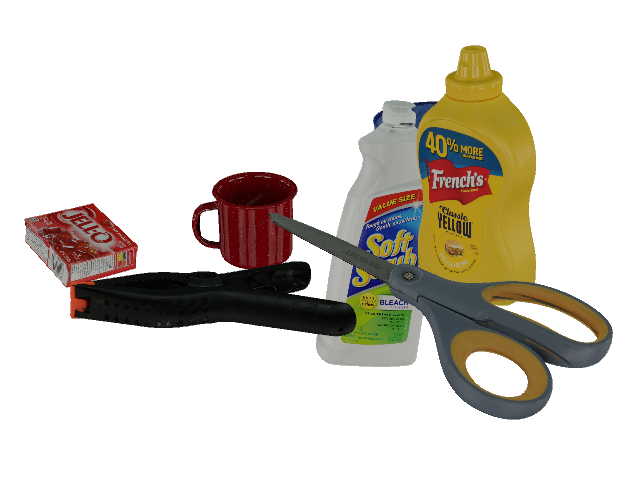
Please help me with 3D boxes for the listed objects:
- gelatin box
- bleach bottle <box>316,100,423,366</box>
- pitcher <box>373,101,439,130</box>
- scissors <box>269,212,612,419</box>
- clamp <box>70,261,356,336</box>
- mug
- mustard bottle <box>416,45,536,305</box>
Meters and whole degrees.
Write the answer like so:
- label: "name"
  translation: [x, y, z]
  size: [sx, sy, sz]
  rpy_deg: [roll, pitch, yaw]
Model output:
- label: "gelatin box"
  translation: [-0.225, 0.002, 1.001]
  size: [0.073, 0.030, 0.089]
  rpy_deg: [-16, 40, -36]
- label: "bleach bottle"
  translation: [0.055, -0.007, 1.011]
  size: [0.102, 0.251, 0.068]
  rpy_deg: [2, 19, -6]
- label: "pitcher"
  translation: [0.142, -0.041, 1.280]
  size: [0.149, 0.243, 0.145]
  rpy_deg: [-1, 24, 6]
- label: "scissors"
  translation: [0.046, 0.036, 0.551]
  size: [0.202, 0.016, 0.096]
  rpy_deg: [14, 43, 18]
- label: "clamp"
  translation: [-0.082, 0.046, 0.813]
  size: [0.209, 0.036, 0.165]
  rpy_deg: [-2, 10, -20]
- label: "mug"
  translation: [-0.083, -0.019, 1.178]
  size: [0.117, 0.081, 0.093]
  rpy_deg: [-7, 29, -13]
- label: "mustard bottle"
  translation: [0.116, -0.051, 0.801]
  size: [0.058, 0.192, 0.096]
  rpy_deg: [-24, 32, -36]
